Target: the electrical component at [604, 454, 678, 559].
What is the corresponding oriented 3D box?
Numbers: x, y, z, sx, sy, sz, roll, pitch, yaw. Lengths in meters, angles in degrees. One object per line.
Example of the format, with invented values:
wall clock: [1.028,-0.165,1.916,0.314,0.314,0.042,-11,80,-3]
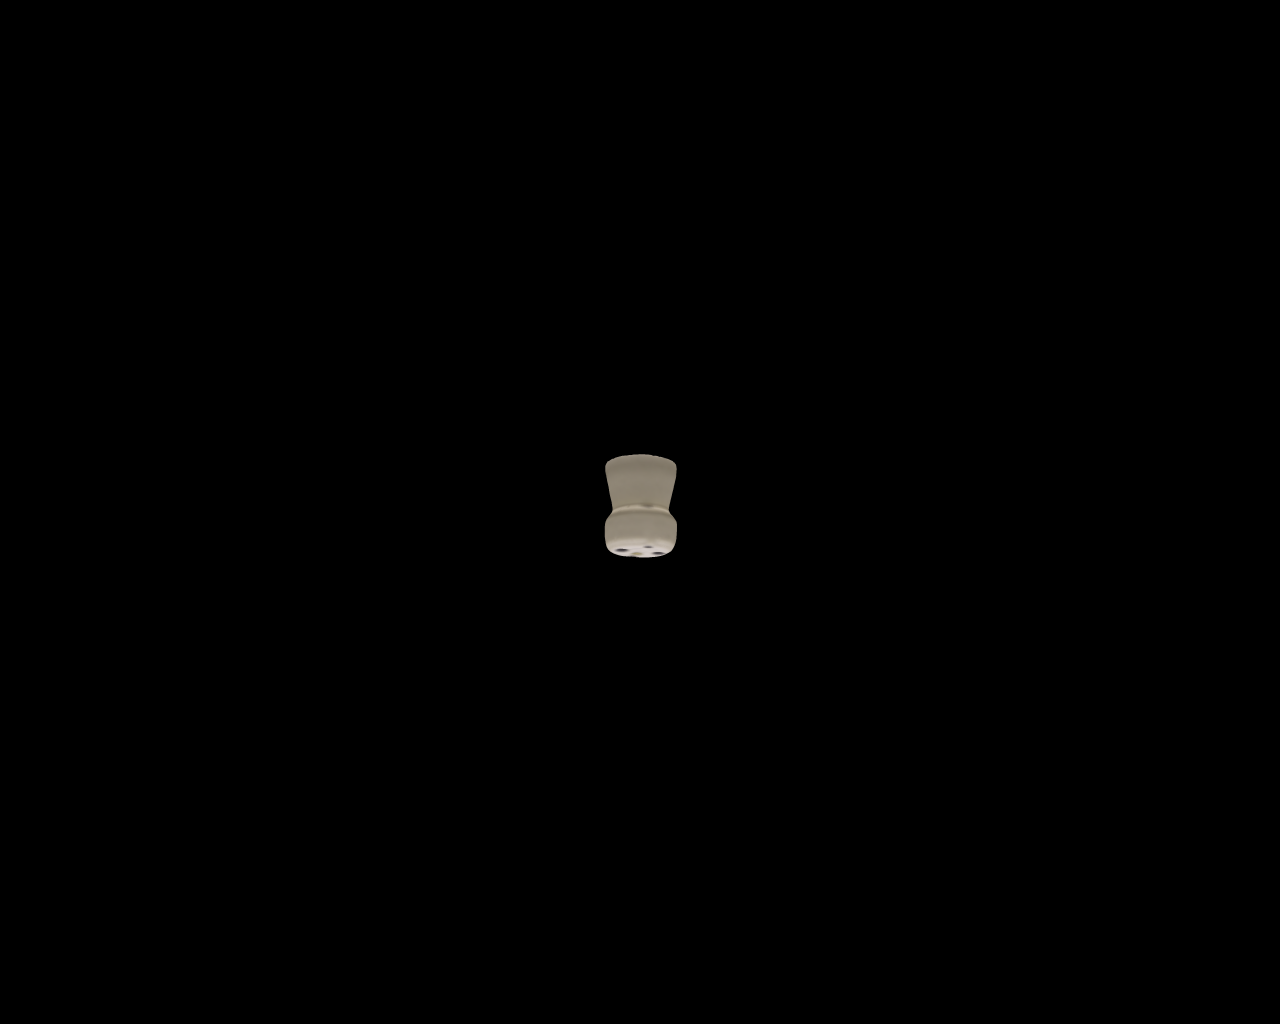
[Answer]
electrical component: [0.001,-0.003,0.650,0.045,0.055,0.045,0,-15,0]
